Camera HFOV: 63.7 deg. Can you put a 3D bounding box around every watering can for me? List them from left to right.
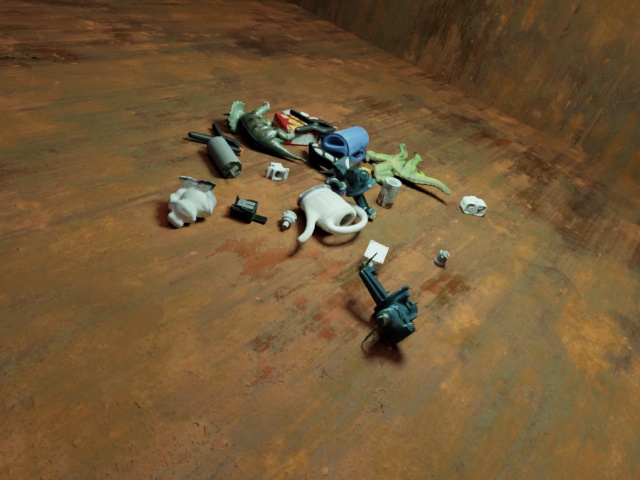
[{"bbox_3d":[0.005,-0.086,1.710,0.350,0.102,0.227,-15,47,-42],"label":"watering can"}]

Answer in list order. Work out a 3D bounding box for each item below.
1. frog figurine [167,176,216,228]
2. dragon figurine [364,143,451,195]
[{"bbox_3d":[-0.394,-0.102,1.567,0.137,0.121,0.162,21,69,-13],"label":"frog figurine"},{"bbox_3d":[0.334,-0.279,2.174,0.245,0.119,0.417,-24,50,-24],"label":"dragon figurine"}]
